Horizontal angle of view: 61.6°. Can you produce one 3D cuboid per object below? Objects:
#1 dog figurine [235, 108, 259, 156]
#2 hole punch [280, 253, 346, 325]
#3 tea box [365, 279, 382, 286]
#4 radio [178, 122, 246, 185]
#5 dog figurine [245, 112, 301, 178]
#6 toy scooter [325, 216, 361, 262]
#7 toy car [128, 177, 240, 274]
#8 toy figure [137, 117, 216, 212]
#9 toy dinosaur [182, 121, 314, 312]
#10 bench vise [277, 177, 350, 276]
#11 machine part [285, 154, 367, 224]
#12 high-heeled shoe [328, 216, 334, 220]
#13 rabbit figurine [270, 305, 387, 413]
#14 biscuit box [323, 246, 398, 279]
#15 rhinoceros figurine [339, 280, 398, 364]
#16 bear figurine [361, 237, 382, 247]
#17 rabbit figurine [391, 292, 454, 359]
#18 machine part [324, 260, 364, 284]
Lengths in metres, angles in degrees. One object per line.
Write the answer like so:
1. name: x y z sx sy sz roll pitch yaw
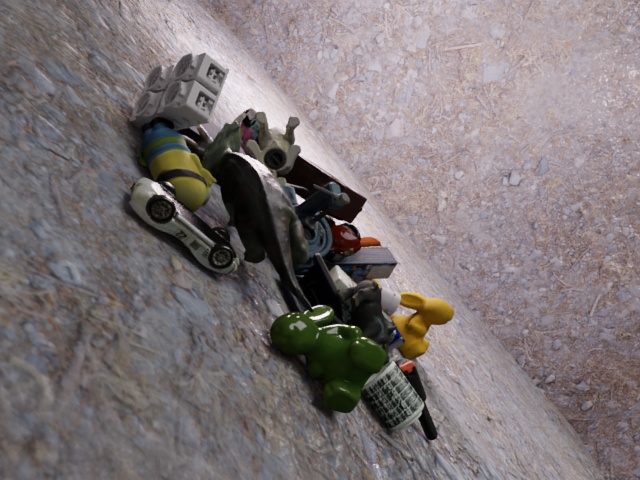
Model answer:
1. dog figurine: -0.144 -0.234 1.460 0.219 0.108 0.192 46 11 -33
2. hole punch: -0.014 0.105 1.032 0.142 0.092 0.115 59 -7 37
3. tea box: 0.125 0.153 1.334 0.098 0.068 0.169 50 13 2
4. radio: -0.244 -0.199 1.118 0.229 0.073 0.131 33 20 -54
5. dog figurine: -0.112 -0.193 1.265 0.121 0.172 0.190 17 -15 -4
6. toy scooter: -0.003 -0.004 1.222 0.184 0.075 0.135 28 43 12
7. toy car: -0.200 -0.018 0.810 0.201 0.056 0.074 43 9 -29
8. toy figure: -0.246 -0.120 0.883 0.089 0.082 0.180 -7 63 -51
9. toy dinosaur: -0.114 -0.070 0.917 0.405 0.131 0.192 46 -17 38
10. bench vise: -0.026 -0.054 1.096 0.129 0.240 0.223 13 59 -33
11. machine part: 0.003 -0.131 1.355 0.201 0.087 0.201 37 10 28
12. high-heeled shoe: 0.001 -0.023 1.424 0.145 0.086 0.249 57 15 -26
13. rabbit figurine: 0.003 0.160 0.854 0.170 0.121 0.159 32 13 -10
14. biscuit box: 0.088 0.056 1.312 0.202 0.059 0.063 2 42 -32
15. rhinoceros figurine: 0.100 0.176 1.089 0.073 0.112 0.190 1 -76 58
16. bear figurine: 0.090 0.041 1.435 0.195 0.120 0.132 4 68 -53
17. rabbit figurine: 0.266 0.208 1.410 0.122 0.173 0.162 15 42 -61
18. machine part: 0.032 0.087 1.204 0.139 0.084 0.039 35 -6 -21
